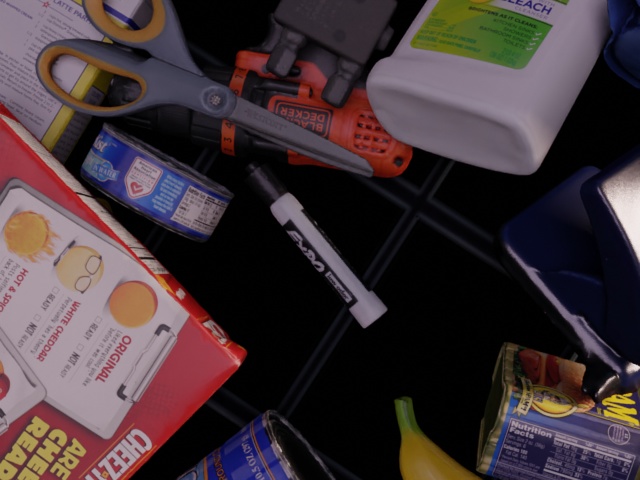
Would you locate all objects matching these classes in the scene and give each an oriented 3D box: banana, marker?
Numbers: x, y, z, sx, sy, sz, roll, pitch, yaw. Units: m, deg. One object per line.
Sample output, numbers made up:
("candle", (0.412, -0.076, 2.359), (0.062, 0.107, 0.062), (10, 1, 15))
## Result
("banana", (0.127, 0.156, 0.621), (0.198, 0.037, 0.069), (19, 92, 4))
("marker", (-0.004, 0.001, 0.643), (0.020, 0.020, 0.121), (-39, 86, 2))

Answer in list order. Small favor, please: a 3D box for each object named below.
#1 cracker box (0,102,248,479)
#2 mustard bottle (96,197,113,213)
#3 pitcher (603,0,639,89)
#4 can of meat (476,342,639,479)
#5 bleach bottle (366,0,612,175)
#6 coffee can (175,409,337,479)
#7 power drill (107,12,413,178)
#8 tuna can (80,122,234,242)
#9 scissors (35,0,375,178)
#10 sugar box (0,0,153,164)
("cracker box", (-0.170, 0.044, 0.569), (0.164, 0.072, 0.214), (-45, 88, 1))
("mustard bottle", (-0.162, 0.073, 0.633), (0.096, 0.058, 0.191), (-7, 88, 2))
("pitcher", (0.253, -0.180, 0.542), (0.145, 0.149, 0.243), (19, 88, 26))
("can of meat", (0.134, 0.102, 0.589), (0.084, 0.102, 0.057), (16, 107, 7))
("bleach bottle", (0.127, -0.159, 0.593), (0.103, 0.068, 0.250), (20, 69, 27))
("coffee can", (-0.055, 0.178, 0.602), (0.140, 0.103, 0.103), (-37, 87, 3))
("power drill", (-0.022, -0.139, 0.629), (0.184, 0.057, 0.188), (11, 93, 1))
("tuna can", (-0.094, -0.033, 0.617), (0.086, 0.086, 0.034), (30, 92, 4))
("scissors", (-0.061, -0.098, 0.597), (0.202, 0.016, 0.096), (10, 91, 9))
("sugar box", (-0.161, -0.129, 0.645), (0.093, 0.048, 0.176), (32, 88, 4))
